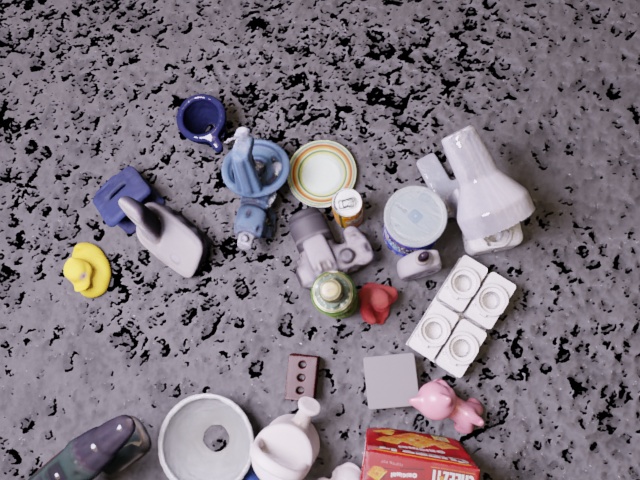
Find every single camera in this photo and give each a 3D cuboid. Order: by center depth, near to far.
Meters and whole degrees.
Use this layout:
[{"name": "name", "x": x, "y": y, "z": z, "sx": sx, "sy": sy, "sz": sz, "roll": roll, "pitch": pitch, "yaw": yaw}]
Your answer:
[{"name": "camera", "x": 0.009, "y": 0.004, "z": 1.022, "sx": 0.143, "sy": 0.101, "sz": 0.137, "roll": -24, "pitch": 79, "yaw": 0}]

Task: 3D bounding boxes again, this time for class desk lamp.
[{"name": "desk lamp", "x": 0.251, "y": -0.093, "z": 0.960, "sx": 0.118, "sy": 0.213, "sz": 0.203, "roll": -27, "pitch": 79, "yaw": 0}]

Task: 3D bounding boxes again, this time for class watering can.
[{"name": "watering can", "x": -0.058, "y": 0.336, "z": 0.923, "sx": 0.101, "sy": 0.194, "sz": 0.173, "roll": 7, "pitch": 81, "yaw": 6}]

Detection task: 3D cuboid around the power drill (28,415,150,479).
[{"name": "power drill", "x": -0.365, "y": 0.352, "z": 0.939, "sx": 0.229, "sy": 0.208, "sz": 0.075, "roll": -38, "pitch": 79, "yaw": -2}]

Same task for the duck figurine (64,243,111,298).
[{"name": "duck figurine", "x": -0.440, "y": 0.053, "z": 1.059, "sx": 0.077, "sy": 0.086, "sz": 0.104, "roll": -15, "pitch": 79, "yaw": 2}]

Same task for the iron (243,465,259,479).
[{"name": "iron", "x": -0.100, "y": 0.506, "z": 0.924, "sx": 0.118, "sy": 0.141, "sz": 0.258, "roll": -15, "pitch": 79, "yaw": 2}]

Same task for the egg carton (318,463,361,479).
[{"name": "egg carton", "x": 0.051, "y": 0.458, "z": 0.956, "sx": 0.107, "sy": 0.069, "sz": 0.150, "roll": -33, "pitch": 79, "yaw": -1}]

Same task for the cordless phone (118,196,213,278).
[{"name": "cordless phone", "x": -0.277, "y": -0.010, "z": 1.005, "sx": 0.147, "sy": 0.185, "sz": 0.094, "roll": 34, "pitch": 85, "yaw": 10}]

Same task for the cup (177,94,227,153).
[{"name": "cup", "x": -0.205, "y": -0.205, "z": 1.079, "sx": 0.091, "sy": 0.095, "sz": 0.117, "roll": -32, "pitch": 79, "yaw": -1}]

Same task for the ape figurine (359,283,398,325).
[{"name": "ape figurine", "x": 0.101, "y": 0.107, "z": 1.001, "sx": 0.078, "sy": 0.092, "sz": 0.076, "roll": -29, "pitch": 79, "yaw": 0}]

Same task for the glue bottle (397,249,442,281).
[{"name": "glue bottle", "x": 0.171, "y": 0.037, "z": 0.965, "sx": 0.078, "sy": 0.173, "sz": 0.037, "roll": -14, "pitch": 79, "yaw": 3}]

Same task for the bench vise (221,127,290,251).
[{"name": "bench vise", "x": -0.108, "y": -0.095, "z": 0.988, "sx": 0.121, "sy": 0.220, "sz": 0.207, "roll": -11, "pitch": 79, "yaw": 3}]

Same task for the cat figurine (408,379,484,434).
[{"name": "cat figurine", "x": 0.212, "y": 0.275, "z": 0.949, "sx": 0.127, "sy": 0.118, "sz": 0.067, "roll": 26, "pitch": 84, "yaw": 9}]

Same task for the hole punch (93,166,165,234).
[{"name": "hole punch", "x": -0.368, "y": -0.078, "z": 1.072, "sx": 0.109, "sy": 0.091, "sz": 0.101, "roll": -44, "pitch": 80, "yaw": -3}]

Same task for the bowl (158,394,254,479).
[{"name": "bowl", "x": -0.189, "y": 0.348, "z": 0.993, "sx": 0.167, "sy": 0.075, "sz": 0.167, "roll": -1, "pitch": 80, "yaw": 5}]
